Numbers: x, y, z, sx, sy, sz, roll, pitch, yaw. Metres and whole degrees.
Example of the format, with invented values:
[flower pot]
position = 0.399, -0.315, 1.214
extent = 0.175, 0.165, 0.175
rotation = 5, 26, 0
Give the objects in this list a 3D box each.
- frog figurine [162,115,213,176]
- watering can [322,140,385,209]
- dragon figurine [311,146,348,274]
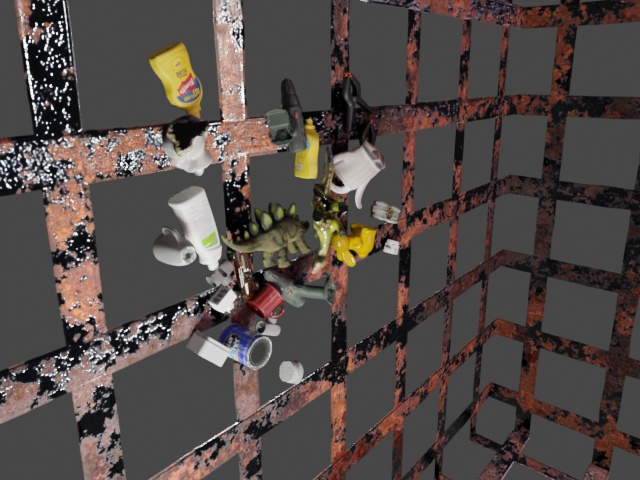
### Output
[frog figurine]
position = -0.343, -0.247, 1.358
extent = 0.157, 0.123, 0.139
rotation = 101, 5, -72
[watering can]
position = 0.144, -0.240, 1.898
extent = 0.223, 0.106, 0.343
rotation = -35, 147, 13
[dragon figurine]
position = 0.005, -0.088, 1.752
extent = 0.122, 0.239, 0.418
rotation = 8, 67, -13
